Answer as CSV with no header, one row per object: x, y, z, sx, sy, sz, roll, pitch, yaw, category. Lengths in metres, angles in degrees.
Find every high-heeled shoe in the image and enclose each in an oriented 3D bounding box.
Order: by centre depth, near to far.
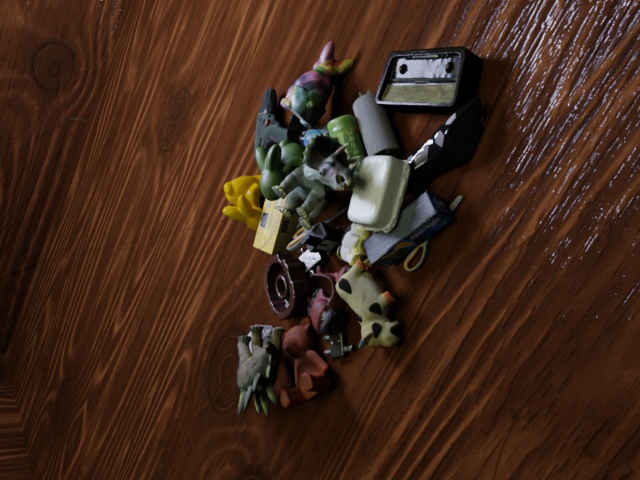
0.248,-0.201,1.165,0.248,0.086,0.145,-57,29,9,high-heeled shoe

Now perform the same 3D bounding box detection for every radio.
0.239,-0.352,1.195,0.230,0.073,0.131,18,95,46,radio

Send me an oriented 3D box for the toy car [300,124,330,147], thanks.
0.024,-0.248,1.392,0.103,0.109,0.162,-42,36,4,toy car

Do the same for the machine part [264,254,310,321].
-0.088,0.123,1.416,0.179,0.056,0.179,15,108,59,machine part

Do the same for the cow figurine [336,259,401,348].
0.109,0.154,1.194,0.127,0.085,0.195,-42,71,11,cow figurine

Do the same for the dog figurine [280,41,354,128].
-0.001,-0.410,1.406,0.219,0.108,0.192,-53,14,4,dog figurine

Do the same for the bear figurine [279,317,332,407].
-0.050,0.293,1.321,0.120,0.132,0.196,-39,61,28,bear figurine

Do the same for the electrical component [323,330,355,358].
0.046,0.252,1.302,0.094,0.021,0.063,-21,66,43,electrical component

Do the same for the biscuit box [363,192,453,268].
0.187,-0.019,1.161,0.202,0.059,0.063,-41,50,34,biscuit box

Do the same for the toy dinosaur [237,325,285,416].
-0.164,0.341,1.362,0.471,0.105,0.198,118,158,-62,toy dinosaur

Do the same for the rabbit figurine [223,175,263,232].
-0.200,-0.100,1.567,0.122,0.162,0.173,-34,75,23,rabbit figurine

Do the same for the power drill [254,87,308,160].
-0.118,-0.335,1.566,0.208,0.086,0.232,15,93,43,power drill

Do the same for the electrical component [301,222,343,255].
-0.003,-0.004,1.340,0.075,0.119,0.048,-49,51,31,electrical component

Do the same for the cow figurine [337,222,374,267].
0.098,-0.021,1.279,0.098,0.068,0.167,29,102,52,cow figurine

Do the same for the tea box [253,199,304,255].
-0.117,-0.046,1.507,0.098,0.068,0.169,17,95,47,tea box

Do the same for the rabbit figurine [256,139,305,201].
-0.098,-0.181,1.414,0.121,0.158,0.170,-3,38,41,rabbit figurine

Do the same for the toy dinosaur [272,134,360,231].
-0.011,-0.134,1.300,0.192,0.131,0.405,-48,1,-8,toy dinosaur

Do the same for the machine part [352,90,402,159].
0.135,-0.262,1.283,0.079,0.079,0.243,-34,58,37,machine part

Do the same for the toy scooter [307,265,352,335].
0.019,0.133,1.317,0.135,0.075,0.183,30,97,44,toy scooter

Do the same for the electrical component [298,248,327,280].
-0.020,0.054,1.402,0.078,0.045,0.102,-45,52,13,electrical component
